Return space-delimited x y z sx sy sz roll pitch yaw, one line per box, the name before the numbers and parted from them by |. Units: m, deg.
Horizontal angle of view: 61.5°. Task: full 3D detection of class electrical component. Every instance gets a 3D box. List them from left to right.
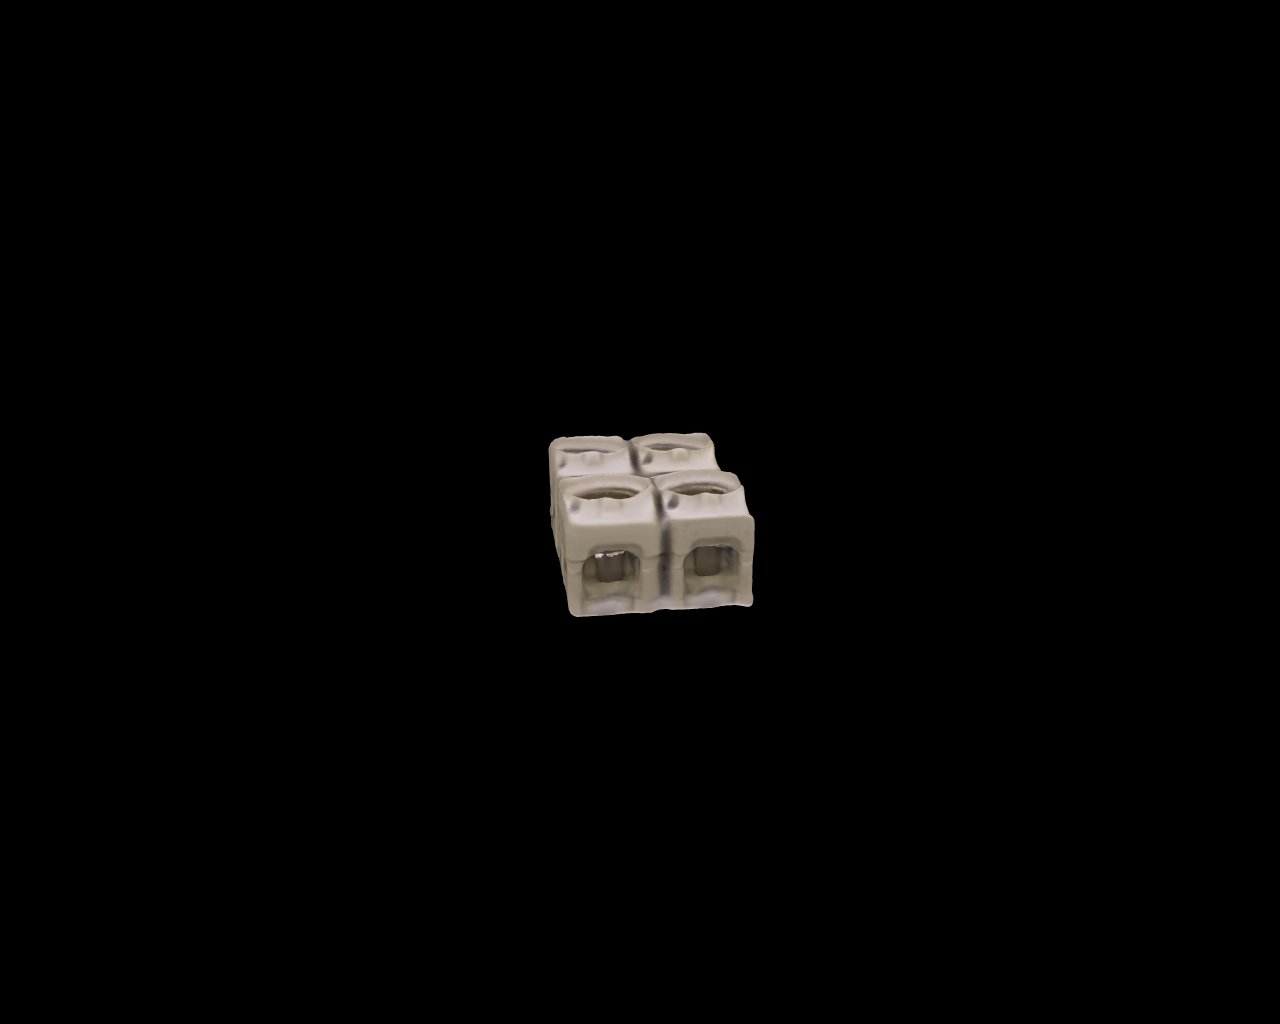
electrical component | 0.001 -0.003 0.650 0.105 0.060 0.186 -2 18 -7
